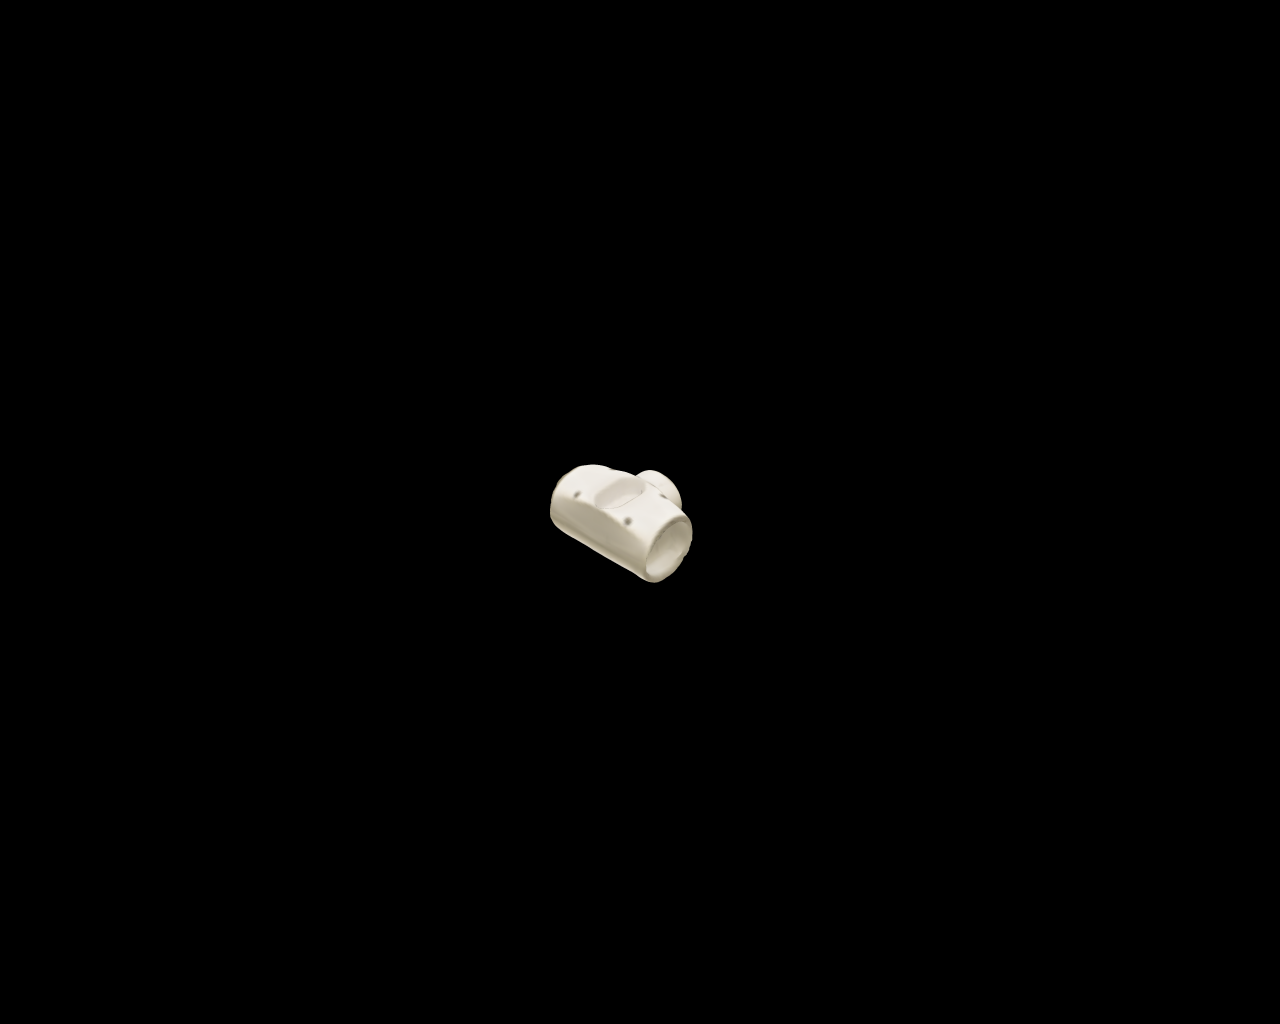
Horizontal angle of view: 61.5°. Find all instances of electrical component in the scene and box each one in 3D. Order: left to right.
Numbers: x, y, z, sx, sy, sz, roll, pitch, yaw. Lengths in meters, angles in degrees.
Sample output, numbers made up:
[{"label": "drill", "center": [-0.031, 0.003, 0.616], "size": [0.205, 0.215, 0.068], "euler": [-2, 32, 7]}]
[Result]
[{"label": "electrical component", "center": [0.001, -0.003, 0.650], "size": [0.077, 0.043, 0.079], "euler": [30, 46, 33]}]
